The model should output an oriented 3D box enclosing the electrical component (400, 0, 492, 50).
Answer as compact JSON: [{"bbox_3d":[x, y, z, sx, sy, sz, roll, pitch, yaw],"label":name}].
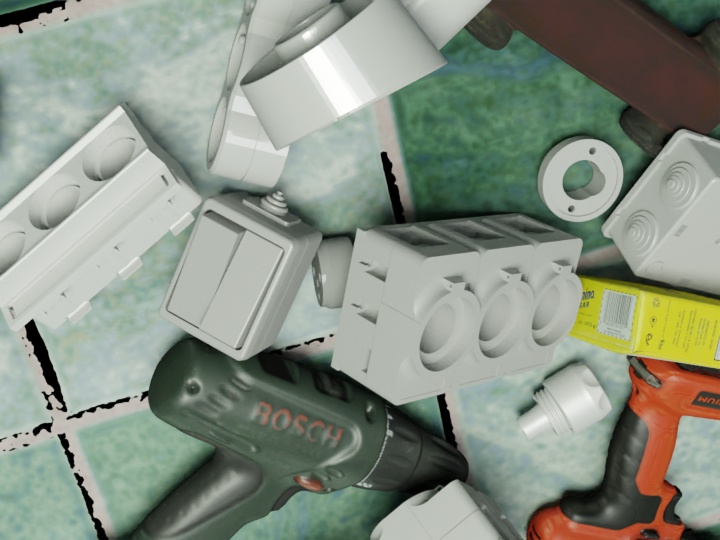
[{"bbox_3d":[0.025,-0.153,0.588,0.079,0.044,0.077,27,126,-35],"label":"electrical component"}]

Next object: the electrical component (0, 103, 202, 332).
[{"bbox_3d":[-0.156,-0.026,0.615,0.121,0.078,0.063,-40,144,4],"label":"electrical component"}]

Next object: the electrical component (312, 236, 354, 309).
[{"bbox_3d":[0.000,0.000,0.677,0.055,0.045,0.045,-7,112,-10],"label":"electrical component"}]

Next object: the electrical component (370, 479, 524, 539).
[{"bbox_3d":[0.018,0.221,0.714,0.186,0.060,0.105,-40,152,4],"label":"electrical component"}]

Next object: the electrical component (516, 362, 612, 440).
[{"bbox_3d":[0.140,0.095,0.749,0.062,0.043,0.043,-31,115,2],"label":"electrical component"}]

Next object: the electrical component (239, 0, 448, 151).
[{"bbox_3d":[-0.010,-0.099,0.550,0.099,0.099,0.064,-35,109,1],"label":"electrical component"}]

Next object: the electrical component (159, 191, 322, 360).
[{"bbox_3d":[-0.069,-0.003,0.638,0.062,0.061,0.096,28,104,11],"label":"electrical component"}]

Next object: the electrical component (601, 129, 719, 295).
[{"bbox_3d":[0.221,-0.033,0.692,0.100,0.048,0.099,11,129,-29],"label":"electrical component"}]

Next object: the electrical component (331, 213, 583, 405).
[{"bbox_3d":[0.065,0.021,0.655,0.150,0.062,0.089,-7,116,-43],"label":"electrical component"}]

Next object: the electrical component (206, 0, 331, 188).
[{"bbox_3d":[-0.036,-0.113,0.620,0.074,0.052,0.138,12,108,-18],"label":"electrical component"}]
